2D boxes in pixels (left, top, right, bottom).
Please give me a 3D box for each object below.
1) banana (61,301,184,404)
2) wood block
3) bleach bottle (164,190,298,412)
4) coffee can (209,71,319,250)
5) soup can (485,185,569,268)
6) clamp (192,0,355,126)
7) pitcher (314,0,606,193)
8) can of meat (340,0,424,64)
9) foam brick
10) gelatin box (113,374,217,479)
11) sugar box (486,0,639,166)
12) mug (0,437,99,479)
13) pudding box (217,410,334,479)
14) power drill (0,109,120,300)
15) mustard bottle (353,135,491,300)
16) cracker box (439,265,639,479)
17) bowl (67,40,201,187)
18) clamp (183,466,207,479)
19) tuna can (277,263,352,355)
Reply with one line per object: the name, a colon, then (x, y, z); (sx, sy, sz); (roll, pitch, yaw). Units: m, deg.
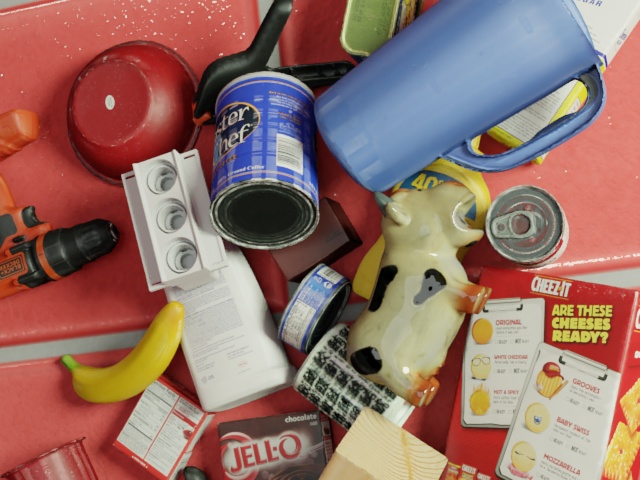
banana: (-0.196, 0.124, 1.081); (0.198, 0.037, 0.069); (-26, 92, 36)
wood block: (0.022, 0.268, 0.965); (0.090, 0.090, 0.206); (32, 115, 9)
bleach bottle: (-0.108, 0.041, 1.079); (0.103, 0.068, 0.251); (-22, 77, 12)
coffee can: (-0.052, -0.076, 1.023); (0.103, 0.102, 0.140); (-12, 51, 15)
soup can: (0.191, -0.010, 0.975); (0.068, 0.102, 0.068); (-2, 85, 16)
clamp: (-0.053, -0.163, 1.078); (0.172, 0.120, 0.039); (-34, 36, 30)
pitcher: (0.123, -0.138, 0.953); (0.243, 0.144, 0.149); (-34, 37, 18)
can of meat: (0.060, -0.216, 1.042); (0.057, 0.083, 0.102); (10, 88, 17)
foam brick: (-0.007, 0.001, 1.058); (0.078, 0.051, 0.053); (-32, 78, 11)
gelatin box: (-0.159, 0.193, 1.096); (0.073, 0.030, 0.089); (31, 93, 18)
sugar box: (0.218, -0.170, 1.012); (0.093, 0.048, 0.176); (36, 92, 19)
mug: (-0.274, 0.263, 1.099); (0.117, 0.093, 0.081); (-33, 81, 42)
pudding box: (-0.041, 0.218, 1.054); (0.114, 0.039, 0.090); (-10, 82, 15)
power drill: (-0.317, -0.042, 1.149); (0.184, 0.057, 0.188); (-21, 79, 14)
mustard bottle: (0.110, -0.020, 1.023); (0.096, 0.058, 0.191); (23, 91, 17)
cracker box: (0.205, 0.141, 0.944); (0.164, 0.072, 0.214); (10, 87, 45)
bowl: (-0.208, -0.139, 1.128); (0.162, 0.055, 0.162); (-2, 84, 16)
clamp: (-0.105, 0.353, 1.061); (0.210, 0.036, 0.164); (40, 96, 15)
tuna can: (-0.004, 0.067, 1.033); (0.034, 0.086, 0.086); (30, 94, 14)
